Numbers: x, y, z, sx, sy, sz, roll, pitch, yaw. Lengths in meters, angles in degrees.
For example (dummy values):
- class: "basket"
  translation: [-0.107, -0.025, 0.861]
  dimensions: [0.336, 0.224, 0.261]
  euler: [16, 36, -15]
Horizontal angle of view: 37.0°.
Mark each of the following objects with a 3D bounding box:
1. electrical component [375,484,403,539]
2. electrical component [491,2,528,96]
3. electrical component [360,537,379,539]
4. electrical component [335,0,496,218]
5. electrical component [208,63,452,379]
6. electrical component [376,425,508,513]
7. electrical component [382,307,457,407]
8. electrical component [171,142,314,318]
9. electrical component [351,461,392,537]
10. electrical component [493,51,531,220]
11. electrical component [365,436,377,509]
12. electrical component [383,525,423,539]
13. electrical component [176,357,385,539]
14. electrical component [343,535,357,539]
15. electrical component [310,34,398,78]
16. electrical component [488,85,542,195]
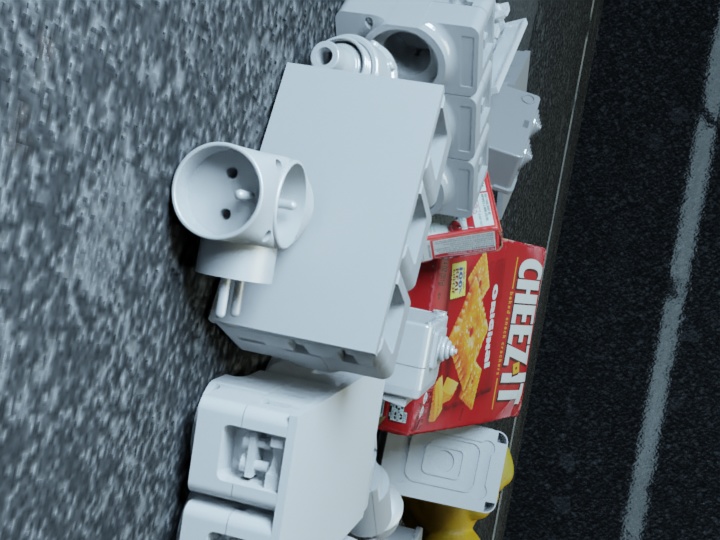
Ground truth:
- class: "electrical component"
  translation: [0.013, 0.217, 0.948]
  dimensions: [0.062, 0.048, 0.048]
  euler: [92, 15, -55]
- class: "electrical component"
  translation: [0.086, -0.183, 0.895]
  dimensions: [0.063, 0.079, 0.121]
  euler: [64, 33, -30]
- class: "electrical component"
  translation: [-0.002, 0.273, 0.889]
  dimensions: [0.100, 0.048, 0.099]
  euler: [9, 82, -76]
- class: "electrical component"
  translation: [0.037, -0.111, 0.707]
  dimensions: [0.150, 0.089, 0.061]
  euler: [86, 20, -44]
- class: "electrical component"
  translation: [-0.011, -0.026, 0.579]
  dimensions: [0.061, 0.089, 0.150]
  euler: [66, 37, -68]
- class: "electrical component"
  translation: [0.072, 0.175, 0.992]
  dimensions: [0.057, 0.113, 0.078]
  euler: [129, -26, -81]
- class: "electrical component"
  translation: [0.018, 0.055, 0.741]
  dimensions: [0.062, 0.096, 0.061]
  euler: [-17, 117, -74]
- class: "electrical component"
  translation: [-0.056, -0.016, 0.507]
  dimensions: [0.077, 0.044, 0.079]
  euler: [3, 97, -76]
- class: "electrical component"
  translation: [0.003, 0.179, 0.878]
  dimensions: [0.081, 0.043, 0.043]
  euler: [84, 21, -48]
- class: "electrical component"
  translation: [0.129, -0.141, 1.097]
  dimensions: [0.089, 0.062, 0.150]
  euler: [-60, 156, -52]
- class: "electrical component"
  translation: [-0.019, 0.145, 0.769]
  dimensions: [0.079, 0.043, 0.077]
  euler: [-54, 151, -60]
- class: "electrical component"
  translation: [0.023, 0.300, 1.031]
  dimensions: [0.099, 0.048, 0.099]
  euler: [-49, 146, -64]
- class: "electrical component"
  translation: [-0.042, 0.111, 0.618]
  dimensions: [0.186, 0.060, 0.105]
  euler: [-13, 113, -75]
- class: "electrical component"
  translation: [-0.032, 0.189, 0.646]
  dimensions: [0.099, 0.099, 0.064]
  euler: [48, 60, -72]
- class: "electrical component"
  translation: [-0.009, -0.116, 0.623]
  dimensions: [0.062, 0.048, 0.048]
  euler: [12, 89, -68]
- class: "electrical component"
  translation: [0.108, -0.125, 0.960]
  dimensions: [0.048, 0.100, 0.099]
  euler: [103, 7, -52]
